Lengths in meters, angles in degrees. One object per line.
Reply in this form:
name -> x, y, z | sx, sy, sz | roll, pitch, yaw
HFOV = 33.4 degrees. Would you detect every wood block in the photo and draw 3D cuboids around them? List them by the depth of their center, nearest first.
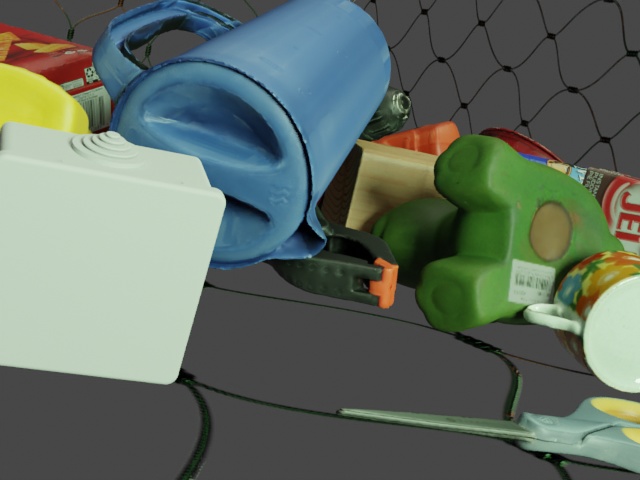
wood block -> 0.112, -0.015, 0.849 | 0.206, 0.091, 0.090 | 11, 10, -13

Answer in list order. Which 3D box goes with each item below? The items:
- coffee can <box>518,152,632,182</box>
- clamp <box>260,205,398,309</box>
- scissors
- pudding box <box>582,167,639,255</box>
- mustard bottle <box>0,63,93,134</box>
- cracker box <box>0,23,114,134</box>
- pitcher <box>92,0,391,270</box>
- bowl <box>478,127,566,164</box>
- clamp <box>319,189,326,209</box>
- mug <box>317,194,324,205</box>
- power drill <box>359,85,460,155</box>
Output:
coffee can -> 0.217, -0.026, 1.015 | 0.140, 0.103, 0.103 | 11, 10, -10
clamp -> -0.005, 0.001, 0.730 | 0.172, 0.039, 0.120 | 23, 33, 35
scissors -> 0.101, 0.083, 0.488 | 0.201, 0.016, 0.096 | 12, 8, -6
pudding box -> 0.217, 0.012, 0.761 | 0.039, 0.113, 0.090 | 10, 9, -37
mustard bottle -> -0.184, -0.055, 0.684 | 0.096, 0.058, 0.191 | 9, -10, 1
cracker box -> -0.288, -0.118, 0.824 | 0.214, 0.072, 0.163 | 20, 33, 35
pitcher -> -0.039, -0.097, 0.723 | 0.145, 0.149, 0.242 | 1, 25, 19
bowl -> 0.215, -0.043, 1.132 | 0.162, 0.055, 0.162 | 40, -13, 11
clamp -> 0.027, -0.031, 0.988 | 0.209, 0.036, 0.165 | 7, 3, -22
mug -> -0.053, -0.052, 0.867 | 0.117, 0.081, 0.093 | 14, 9, 6
power drill -> 0.045, -0.089, 0.960 | 0.185, 0.057, 0.187 | -11, -13, 41
